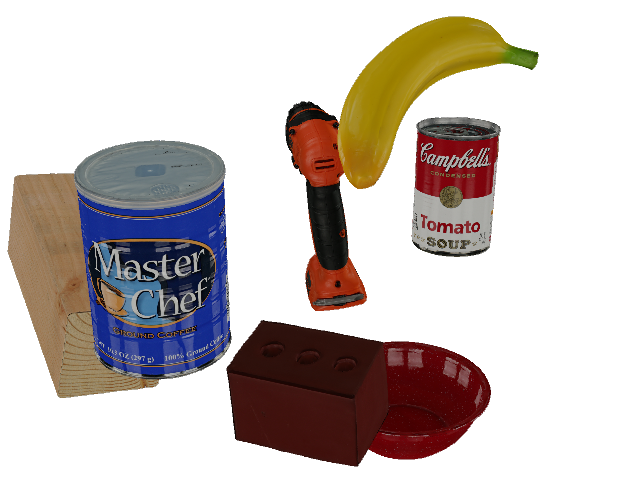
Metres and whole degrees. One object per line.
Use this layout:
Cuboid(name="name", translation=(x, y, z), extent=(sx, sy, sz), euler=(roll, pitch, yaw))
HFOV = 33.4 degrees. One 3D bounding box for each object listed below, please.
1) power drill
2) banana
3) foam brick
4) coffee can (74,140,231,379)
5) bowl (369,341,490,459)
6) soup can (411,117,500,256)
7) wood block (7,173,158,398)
Cuboid(name="power drill", translation=(0.000, -0.038, 1.065), extent=(0.057, 0.187, 0.184), euler=(-10, 21, -2))
Cuboid(name="banana", translation=(0.062, -0.099, 0.670), extent=(0.070, 0.037, 0.197), euler=(32, 49, 25))
Cuboid(name="foam brick", translation=(-0.006, 0.086, 0.604), extent=(0.078, 0.051, 0.053), euler=(8, 31, 19))
Cuboid(name="coffee can", translation=(-0.117, 0.012, 0.761), extent=(0.103, 0.140, 0.103), euler=(0, 28, 0))
Cuboid(name="bowl", translation=(0.080, 0.160, 1.019), extent=(0.162, 0.055, 0.162), euler=(-1, 26, 0))
Cuboid(name="soup can", translation=(0.110, -0.045, 0.882), extent=(0.068, 0.102, 0.068), euler=(1, 19, -1))
Cuboid(name="wood block", translation=(-0.209, 0.032, 0.944), extent=(0.090, 0.091, 0.206), euler=(-3, 36, -28))
